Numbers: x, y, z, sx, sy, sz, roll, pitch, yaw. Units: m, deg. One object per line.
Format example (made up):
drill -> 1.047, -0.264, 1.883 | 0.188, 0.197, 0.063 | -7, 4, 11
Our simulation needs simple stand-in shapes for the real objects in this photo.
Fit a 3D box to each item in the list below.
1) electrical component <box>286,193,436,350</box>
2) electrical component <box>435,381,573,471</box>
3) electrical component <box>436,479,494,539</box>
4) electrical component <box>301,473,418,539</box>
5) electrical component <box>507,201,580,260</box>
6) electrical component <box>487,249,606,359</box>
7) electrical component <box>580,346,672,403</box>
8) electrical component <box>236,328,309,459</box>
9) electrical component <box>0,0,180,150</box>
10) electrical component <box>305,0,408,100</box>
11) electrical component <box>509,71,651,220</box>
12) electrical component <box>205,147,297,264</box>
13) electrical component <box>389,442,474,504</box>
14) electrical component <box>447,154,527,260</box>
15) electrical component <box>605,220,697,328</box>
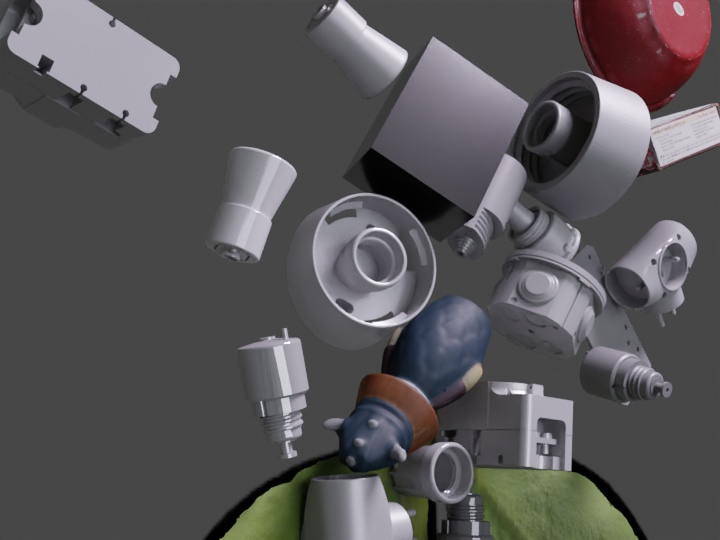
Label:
electrical component -> 0.000, 0.000, 0.713 | 0.099, 0.064, 0.099 | 7, 73, -25
electrical component -> 0.098, 0.108, 0.743 | 0.050, 0.089, 0.055 | 13, 75, -37
electrical component -> 0.073, 0.184, 0.743 | 0.040, 0.040, 0.078 | 11, 76, -37
electrical component -> 0.006, 0.169, 0.689 | 0.079, 0.044, 0.077 | 2, 82, -39
electrical component -> 0.134, -0.028, 0.824 | 0.062, 0.048, 0.048 | 41, 60, -18
electrical component -> 0.136, 0.025, 0.794 | 0.080, 0.080, 0.051 | 42, 65, -27
electrical component -> 0.211, 0.086, 0.850 | 0.040, 0.078, 0.040 | -8, 103, -37
electrical component -> -0.051, 0.076, 0.659 | 0.040, 0.040, 0.078 | -10, 90, -40
electrical component -> -0.156, -0.110, 0.592 | 0.089, 0.056, 0.050 | 31, 65, -32
electrical component -> -0.005, -0.153, 0.732 | 0.065, 0.044, 0.044 | 41, 60, -22
electrical component -> 0.159, -0.098, 0.816 | 0.060, 0.108, 0.108 | 21, 70, -29
electrical component -> -0.070, -0.037, 0.662 | 0.044, 0.044, 0.065 | 28, 71, -33
electrical component -> 0.047, 0.136, 0.726 | 0.040, 0.046, 0.040 | 7, 79, -38
electrical component -> 0.088, -0.043, 0.788 | 0.043, 0.043, 0.081 | 43, 59, -26
electrical component -> 0.253, 0.011, 0.915 | 0.077, 0.044, 0.079 | -38, 117, -32
